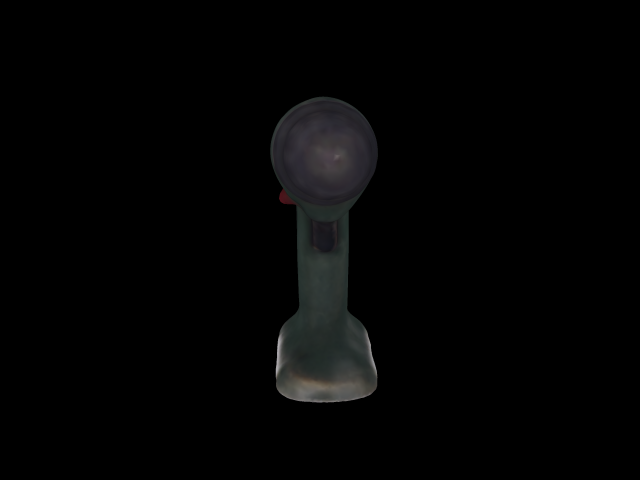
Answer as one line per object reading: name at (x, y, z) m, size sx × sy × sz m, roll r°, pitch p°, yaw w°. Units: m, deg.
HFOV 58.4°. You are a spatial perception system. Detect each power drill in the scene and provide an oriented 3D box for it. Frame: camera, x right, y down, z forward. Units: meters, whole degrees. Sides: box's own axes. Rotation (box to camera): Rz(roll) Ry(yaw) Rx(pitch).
power drill at (0.004, 0.001, 0.400) m, size 0.075 × 0.208 × 0.229 m, roll -1°, pitch 23°, yaw -3°
